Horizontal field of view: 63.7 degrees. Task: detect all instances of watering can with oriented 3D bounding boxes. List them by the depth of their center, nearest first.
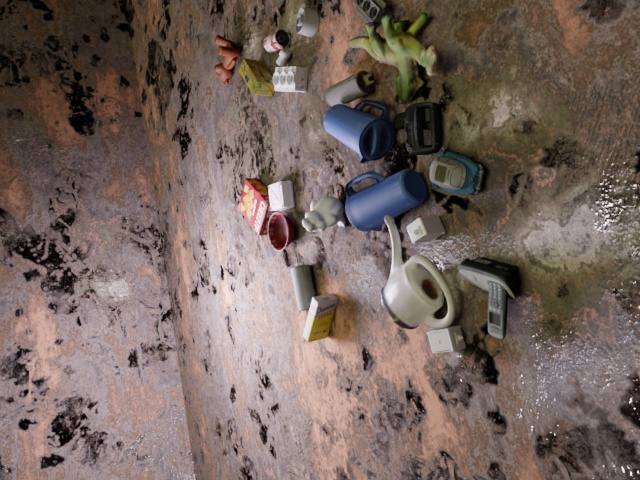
[{"bbox_3d":[0.250,0.114,1.486,0.353,0.105,0.219,57,136,22],"label":"watering can"}]

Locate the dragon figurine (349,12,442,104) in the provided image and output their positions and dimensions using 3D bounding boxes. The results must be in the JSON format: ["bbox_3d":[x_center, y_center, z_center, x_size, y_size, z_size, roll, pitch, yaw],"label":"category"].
[{"bbox_3d":[0.216,-0.518,1.505,0.411,0.123,0.241,9,109,63],"label":"dragon figurine"}]

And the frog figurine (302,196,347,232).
[{"bbox_3d":[0.005,-0.089,1.775,0.140,0.160,0.120,50,130,39],"label":"frog figurine"}]
